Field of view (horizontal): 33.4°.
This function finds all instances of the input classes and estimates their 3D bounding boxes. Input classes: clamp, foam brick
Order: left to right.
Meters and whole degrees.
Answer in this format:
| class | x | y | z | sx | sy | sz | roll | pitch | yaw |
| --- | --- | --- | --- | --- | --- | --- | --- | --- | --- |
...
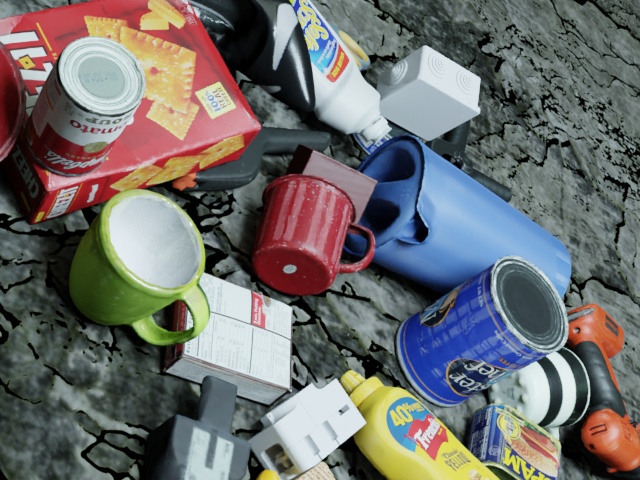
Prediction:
| class | x | y | z | sx | sy | sz | roll | pitch | yaw |
| --- | --- | --- | --- | --- | --- | --- | --- | --- | --- |
| clamp | -0.091 | -0.117 | 1.058 | 0.164 | 0.036 | 0.209 | 49 | 42 | -2 |
| foam brick | 0.008 | -0.054 | 1.057 | 0.078 | 0.051 | 0.053 | 25 | 3 | -18 |
| clamp | 0.167 | -0.078 | 1.256 | 0.120 | 0.039 | 0.171 | 51 | 36 | 6 |

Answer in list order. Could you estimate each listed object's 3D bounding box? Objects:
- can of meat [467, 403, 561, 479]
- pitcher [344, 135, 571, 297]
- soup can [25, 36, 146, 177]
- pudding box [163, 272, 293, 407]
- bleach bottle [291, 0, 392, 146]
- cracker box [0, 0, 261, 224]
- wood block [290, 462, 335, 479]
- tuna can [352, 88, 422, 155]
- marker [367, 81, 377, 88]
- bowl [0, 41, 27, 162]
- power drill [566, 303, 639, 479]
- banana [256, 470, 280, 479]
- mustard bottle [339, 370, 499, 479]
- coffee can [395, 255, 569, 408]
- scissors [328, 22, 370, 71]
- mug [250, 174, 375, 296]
| class | x | y | z | sx | sy | sz | roll | pitch | yaw |
| --- | --- | --- | --- | --- | --- | --- | --- | --- | --- |
| can of meat | 0.190 | 0.221 | 1.052 | 0.102 | 0.058 | 0.084 | 37 | 41 | -16 |
| pitcher | 0.145 | -0.006 | 1.132 | 0.242 | 0.145 | 0.149 | 28 | 58 | -30 |
| soup can | -0.178 | -0.100 | 0.809 | 0.068 | 0.102 | 0.068 | 12 | 63 | -24 |
| pudding box | -0.078 | 0.085 | 0.924 | 0.113 | 0.039 | 0.090 | 22 | 50 | -27 |
| bleach bottle | -0.015 | -0.205 | 1.151 | 0.251 | 0.068 | 0.102 | 47 | 43 | 2 |
| cracker box | -0.182 | -0.125 | 0.928 | 0.213 | 0.072 | 0.164 | -21 | 76 | -35 |
| wood block | -0.061 | 0.235 | 0.701 | 0.090 | 0.206 | 0.090 | -25 | 80 | -48 |
| tuna can | 0.075 | -0.131 | 1.219 | 0.086 | 0.034 | 0.086 | 23 | 48 | -29 |
| marker | 0.029 | -0.182 | 1.225 | 0.120 | 0.020 | 0.020 | 13 | 54 | -35 |
| bowl | -0.305 | -0.117 | 0.803 | 0.162 | 0.055 | 0.162 | 4 | 70 | -12 |
| power drill | 0.330 | 0.177 | 1.191 | 0.184 | 0.057 | 0.187 | 37 | 34 | -45 |
| banana | -0.027 | 0.279 | 0.835 | 0.069 | 0.037 | 0.198 | 8 | 56 | -60 |
| mustard bottle | 0.086 | 0.189 | 0.957 | 0.192 | 0.058 | 0.096 | 44 | 29 | 22 |
| coffee can | 0.157 | 0.092 | 1.050 | 0.102 | 0.141 | 0.103 | 23 | 49 | -29 |
| scissors | -0.006 | -0.265 | 1.254 | 0.202 | 0.016 | 0.096 | 55 | 24 | 20 |
| mug | -0.007 | 0.001 | 1.001 | 0.117 | 0.093 | 0.081 | 14 | 53 | 1 |
